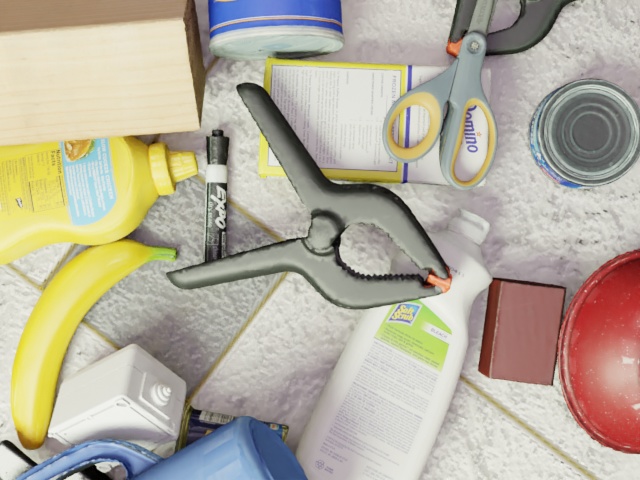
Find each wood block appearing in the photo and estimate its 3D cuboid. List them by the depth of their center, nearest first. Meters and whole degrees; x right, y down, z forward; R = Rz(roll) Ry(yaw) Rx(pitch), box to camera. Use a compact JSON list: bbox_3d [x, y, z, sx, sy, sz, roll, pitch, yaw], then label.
[{"bbox_3d":[-0.194,-0.131,0.796,0.206,0.091,0.090,-5,124,0],"label":"wood block"}]

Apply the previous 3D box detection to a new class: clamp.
[{"bbox_3d":[-0.005,0.001,0.793,0.210,0.036,0.165,29,101,5],"label":"clamp"},{"bbox_3d":[0.175,-0.197,0.833,0.120,0.039,0.171,40,97,5],"label":"clamp"}]

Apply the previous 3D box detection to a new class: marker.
[{"bbox_3d":[-0.082,-0.027,0.845,0.020,0.020,0.121,1,90,0],"label":"marker"}]

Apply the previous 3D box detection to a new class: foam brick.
[{"bbox_3d":[0.156,0.070,0.828,0.051,0.053,0.078,8,91,-1],"label":"foam brick"}]

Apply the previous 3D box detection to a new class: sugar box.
[{"bbox_3d":[0.042,-0.090,0.832,0.176,0.048,0.093,3,90,-3],"label":"sugar box"}]

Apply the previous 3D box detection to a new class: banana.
[{"bbox_3d":[-0.195,0.070,0.837,0.069,0.037,0.198,36,91,-1],"label":"banana"}]

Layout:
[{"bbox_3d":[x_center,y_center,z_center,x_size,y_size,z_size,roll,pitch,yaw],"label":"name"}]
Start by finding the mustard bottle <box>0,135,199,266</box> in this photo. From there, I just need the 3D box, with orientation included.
[{"bbox_3d":[-0.189,-0.042,0.825,0.191,0.058,0.096,-12,72,0],"label":"mustard bottle"}]

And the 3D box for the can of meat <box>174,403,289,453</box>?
[{"bbox_3d":[-0.073,0.185,0.828,0.084,0.057,0.102,10,90,-1],"label":"can of meat"}]

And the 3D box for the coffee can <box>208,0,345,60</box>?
[{"bbox_3d":[-0.036,-0.213,0.802,0.103,0.103,0.140,-3,90,0],"label":"coffee can"}]

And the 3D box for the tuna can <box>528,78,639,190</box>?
[{"bbox_3d":[0.209,-0.083,0.836,0.086,0.034,0.086,0,90,0],"label":"tuna can"}]

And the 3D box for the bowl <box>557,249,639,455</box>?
[{"bbox_3d":[0.262,0.088,0.802,0.162,0.055,0.162,-1,94,-19],"label":"bowl"}]

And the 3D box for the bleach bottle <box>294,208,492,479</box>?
[{"bbox_3d":[0.070,0.096,0.825,0.102,0.068,0.251,28,88,-1],"label":"bleach bottle"}]

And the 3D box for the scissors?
[{"bbox_3d":[0.096,-0.138,0.802,0.096,0.016,0.202,1,90,-2],"label":"scissors"}]

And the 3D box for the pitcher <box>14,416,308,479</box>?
[{"bbox_3d":[-0.126,0.219,0.743,0.243,0.145,0.149,-34,113,6],"label":"pitcher"}]
